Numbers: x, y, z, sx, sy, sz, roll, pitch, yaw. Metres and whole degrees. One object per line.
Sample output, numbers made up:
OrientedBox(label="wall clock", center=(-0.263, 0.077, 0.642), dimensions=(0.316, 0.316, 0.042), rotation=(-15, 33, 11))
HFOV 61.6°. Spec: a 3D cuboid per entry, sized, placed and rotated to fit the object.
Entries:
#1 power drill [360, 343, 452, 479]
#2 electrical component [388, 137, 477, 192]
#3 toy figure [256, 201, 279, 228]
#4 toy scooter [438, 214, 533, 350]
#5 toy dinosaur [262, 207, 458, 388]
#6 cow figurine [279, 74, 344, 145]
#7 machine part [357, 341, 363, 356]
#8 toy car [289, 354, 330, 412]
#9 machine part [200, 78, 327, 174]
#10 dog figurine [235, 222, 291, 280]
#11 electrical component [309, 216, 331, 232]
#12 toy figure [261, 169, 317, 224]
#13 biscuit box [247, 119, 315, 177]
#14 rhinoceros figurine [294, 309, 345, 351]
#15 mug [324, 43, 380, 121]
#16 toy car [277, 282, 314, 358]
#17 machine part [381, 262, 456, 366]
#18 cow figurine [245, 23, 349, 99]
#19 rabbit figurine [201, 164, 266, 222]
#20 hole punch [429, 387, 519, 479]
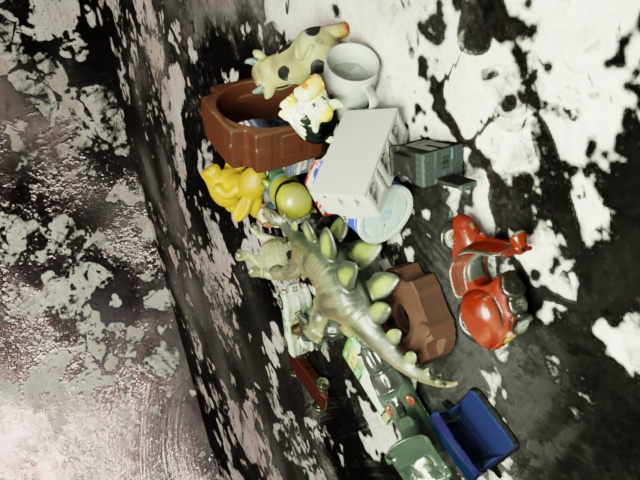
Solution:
OrientedBox(label="power drill", center=(0.135, 0.296, 0.884), dimensions=(0.232, 0.086, 0.207), rotation=(58, -177, -12))
OrientedBox(label="electrical component", center=(0.153, -0.100, 0.711), dimensions=(0.119, 0.075, 0.047), rotation=(33, 135, 57))
OrientedBox(label="toy figure", center=(-0.117, -0.062, 1.277), dimensions=(0.154, 0.058, 0.064), rotation=(-7, 61, 65))
OrientedBox(label="toy scooter", center=(0.221, 0.049, 0.679), dimensions=(0.135, 0.075, 0.183), rotation=(-25, 80, 63))
OrientedBox(label="toy dinosaur", center=(0.038, 0.085, 0.894), dimensions=(0.472, 0.105, 0.198), rotation=(48, 137, 27))
OrientedBox(label="cow figurine", center=(-0.008, -0.189, 0.814), dimensions=(0.098, 0.068, 0.167), rotation=(50, 177, -6))
OrientedBox(label="machine part", center=(0.092, 0.148, 0.996), dimensions=(0.084, 0.039, 0.138), rotation=(-12, 79, 50))
OrientedBox(label="toy car", center=(-0.024, 0.347, 1.359), dimensions=(0.202, 0.053, 0.089), rotation=(40, 129, 52))
OrientedBox(label="machine part", center=(-0.099, -0.214, 0.978), dimensions=(0.202, 0.201, 0.087), rotation=(50, 149, 36))
OrientedBox(label="dog figurine", center=(-0.073, 0.048, 1.237), dimensions=(0.191, 0.172, 0.121), rotation=(13, 78, 34))
OrientedBox(label="electrical component", center=(-0.002, -0.004, 1.101), dimensions=(0.078, 0.045, 0.102), rotation=(61, 152, 22))
OrientedBox(label="toy figure", center=(-0.071, -0.101, 1.107), dimensions=(0.089, 0.082, 0.180), rotation=(63, -179, -40))
OrientedBox(label="biscuit box", center=(-0.083, -0.219, 1.104), dimensions=(0.203, 0.059, 0.062), rotation=(55, 149, 31))
OrientedBox(label="rhinoceros figurine", center=(0.003, 0.191, 1.197), dimensions=(0.112, 0.073, 0.190), rotation=(59, 151, -1))
OrientedBox(label="mug", center=(0.052, -0.228, 0.829), dimensions=(0.110, 0.081, 0.107), rotation=(52, 161, 18))
OrientedBox(label="toy car", center=(-0.055, 0.191, 1.295), dimensions=(0.056, 0.073, 0.201), rotation=(39, 139, 53))
OrientedBox(label="machine part", center=(0.141, 0.124, 0.883), dimensions=(0.180, 0.056, 0.179), rotation=(33, 129, 53))
OrientedBox(label="cow figurine", center=(-0.042, -0.294, 0.902), dimensions=(0.195, 0.127, 0.085), rotation=(-1, 103, 60))
OrientedBox(label="rabbit figurine", center=(-0.198, -0.128, 1.327), dimensions=(0.173, 0.122, 0.162), rotation=(-7, 93, 44))
OrientedBox(label="hole punch", center=(0.222, 0.308, 0.827), dimensions=(0.142, 0.092, 0.115), rotation=(52, 151, 28))
